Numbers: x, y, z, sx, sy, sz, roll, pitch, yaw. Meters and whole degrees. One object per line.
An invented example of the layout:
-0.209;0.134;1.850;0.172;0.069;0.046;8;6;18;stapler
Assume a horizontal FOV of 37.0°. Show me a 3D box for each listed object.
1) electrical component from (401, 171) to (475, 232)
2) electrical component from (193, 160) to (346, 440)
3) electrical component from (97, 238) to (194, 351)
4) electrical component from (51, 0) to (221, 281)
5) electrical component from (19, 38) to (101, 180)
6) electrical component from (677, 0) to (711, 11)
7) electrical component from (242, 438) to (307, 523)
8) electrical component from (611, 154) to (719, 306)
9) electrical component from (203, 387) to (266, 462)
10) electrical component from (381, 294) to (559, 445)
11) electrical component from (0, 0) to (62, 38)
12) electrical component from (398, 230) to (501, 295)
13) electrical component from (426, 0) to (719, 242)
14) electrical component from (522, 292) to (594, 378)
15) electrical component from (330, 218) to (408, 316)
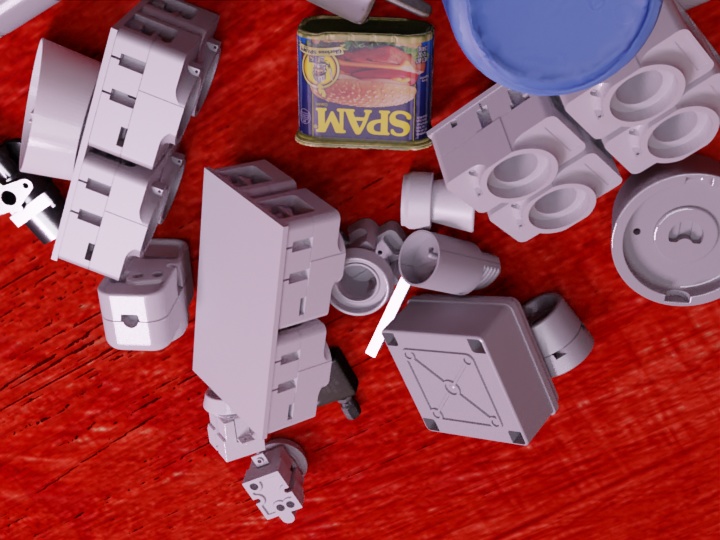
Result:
0.060;-0.052;0.821;0.055;0.045;0.045;3;119;6;electrical component
-0.073;0.021;0.836;0.060;0.105;0.186;-16;127;-36;electrical component
-0.169;0.022;0.862;0.054;0.095;0.059;1;119;7;electrical component
-0.160;-0.097;0.790;0.060;0.105;0.186;21;119;-5;electrical component
-0.224;-0.116;0.795;0.064;0.099;0.099;16;120;-9;electrical component
0.191;-0.187;0.731;0.081;0.043;0.043;-21;114;17;electrical component
-0.073;0.183;0.961;0.048;0.055;0.066;-23;113;18;electrical component
0.239;-0.034;0.799;0.108;0.060;0.108;3;119;6;electrical component
-0.110;0.129;0.938;0.048;0.066;0.055;-15;112;-24;electrical component
0.088;0.077;0.856;0.109;0.056;0.108;1;125;46;electrical component
-0.261;-0.196;0.784;0.081;0.043;0.043;-25;113;19;electrical component
0.074;-0.003;0.837;0.081;0.043;0.043;12;128;-42;electrical component
0.156;-0.100;0.743;0.186;0.060;0.105;-33;140;25;electrical component
0.152;0.051;0.861;0.055;0.055;0.047;-29;108;21;electrical component
0.000;0.000;0.850;0.078;0.057;0.058;-30;111;21;electrical component
